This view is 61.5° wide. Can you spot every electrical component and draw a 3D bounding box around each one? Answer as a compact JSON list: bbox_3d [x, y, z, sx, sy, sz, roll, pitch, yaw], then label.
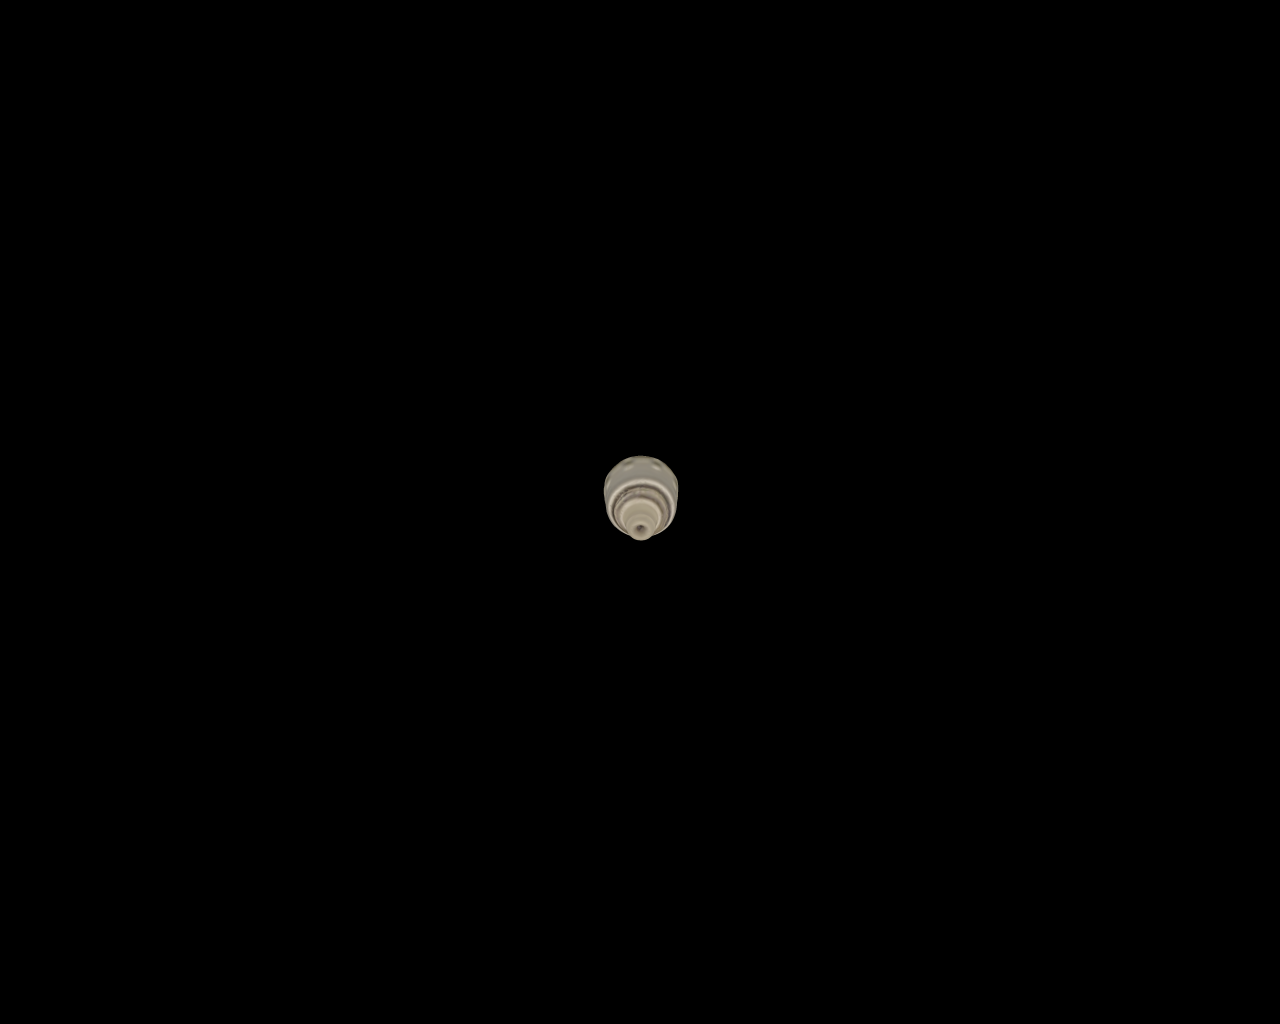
[{"bbox_3d":[0.001,-0.003,0.650,0.048,0.048,0.062,0,27,0],"label":"electrical component"}]
